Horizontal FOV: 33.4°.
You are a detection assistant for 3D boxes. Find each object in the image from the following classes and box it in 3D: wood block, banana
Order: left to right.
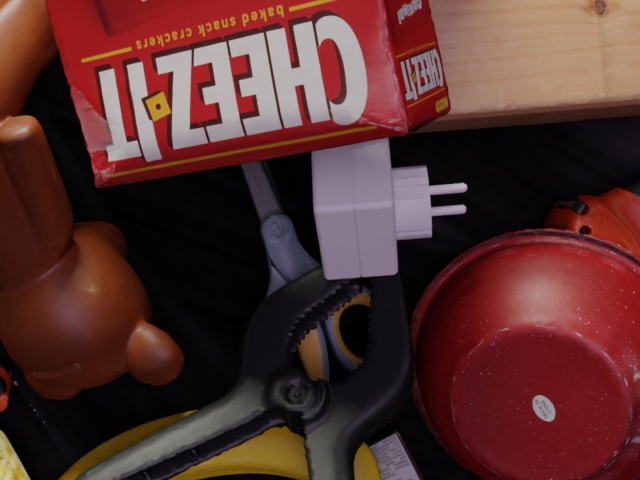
[{"bbox_3d":[-0.052,0.121,0.578,0.198,0.069,0.037,-1,136,12],"label":"banana"},{"bbox_3d":[0.085,-0.107,0.571,0.206,0.090,0.091,-5,91,-4],"label":"wood block"}]

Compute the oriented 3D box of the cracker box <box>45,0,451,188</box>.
[{"bbox_3d":[-0.047,-0.141,0.472,0.164,0.072,0.214,-8,102,26],"label":"cracker box"}]

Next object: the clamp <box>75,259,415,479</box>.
[{"bbox_3d":[-0.021,0.086,0.549,0.165,0.036,0.210,17,64,12],"label":"clamp"}]

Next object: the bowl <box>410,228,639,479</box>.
[{"bbox_3d":[0.119,0.078,0.564,0.162,0.055,0.162,5,108,17],"label":"bowl"}]

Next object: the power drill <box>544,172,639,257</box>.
[{"bbox_3d":[0.237,0.001,0.605,0.187,0.057,0.184,-29,94,-5],"label":"power drill"}]

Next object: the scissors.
[{"bbox_3d":[-0.004,0.001,0.604,0.096,0.016,0.202,-4,92,-6],"label":"scissors"}]

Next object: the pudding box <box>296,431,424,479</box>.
[{"bbox_3d":[0.027,0.171,0.571,0.090,0.039,0.113,-25,49,-3],"label":"pudding box"}]

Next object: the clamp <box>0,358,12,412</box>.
[{"bbox_3d":[-0.245,0.049,0.555,0.171,0.039,0.120,8,123,-17],"label":"clamp"}]
